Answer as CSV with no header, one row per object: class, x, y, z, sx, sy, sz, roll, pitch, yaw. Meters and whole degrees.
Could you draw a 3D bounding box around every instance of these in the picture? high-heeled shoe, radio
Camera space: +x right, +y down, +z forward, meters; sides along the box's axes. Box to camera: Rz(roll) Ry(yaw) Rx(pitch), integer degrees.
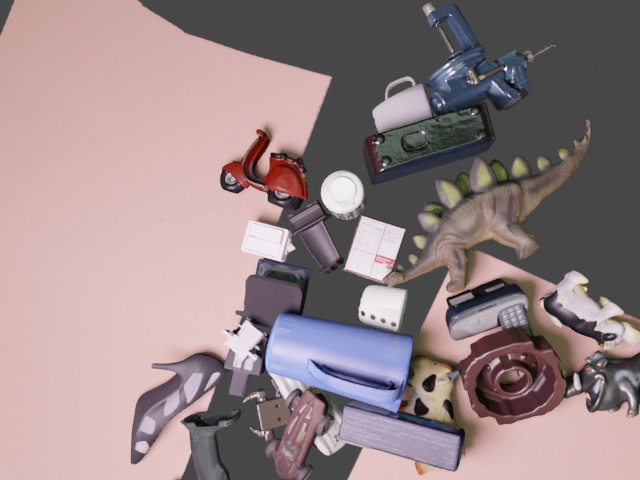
high-heeled shoe,-0.275,0.326,1.036,0.145,0.086,0.248,13,106,-23
radio,0.195,-0.172,0.978,0.230,0.131,0.073,-17,85,5

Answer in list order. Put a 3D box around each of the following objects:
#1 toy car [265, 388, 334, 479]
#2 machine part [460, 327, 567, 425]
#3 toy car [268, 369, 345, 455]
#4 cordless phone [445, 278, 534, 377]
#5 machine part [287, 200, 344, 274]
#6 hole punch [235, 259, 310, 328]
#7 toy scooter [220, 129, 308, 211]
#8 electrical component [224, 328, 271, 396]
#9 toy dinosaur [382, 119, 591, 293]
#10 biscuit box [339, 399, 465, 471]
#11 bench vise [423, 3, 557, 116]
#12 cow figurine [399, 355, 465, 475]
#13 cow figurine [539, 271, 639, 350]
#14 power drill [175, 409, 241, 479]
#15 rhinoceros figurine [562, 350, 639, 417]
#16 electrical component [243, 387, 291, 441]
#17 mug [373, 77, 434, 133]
toy car,-0.040,0.345,0.936,0.089,0.053,0.202,36,125,26
machine part,0.331,0.235,0.930,0.179,0.056,0.179,1,114,1
toy car,-0.020,0.295,0.988,0.073,0.056,0.202,-31,82,-22
cordless phone,0.314,0.175,0.965,0.147,0.089,0.184,-22,100,4
machine part,-0.002,-0.003,1.034,0.084,0.039,0.139,-25,81,-1
hole punch,-0.081,0.103,1.018,0.142,0.092,0.115,11,119,3
toy scooter,-0.098,-0.140,1.041,0.184,0.075,0.135,18,86,13
electrical component,-0.140,0.233,1.023,0.075,0.047,0.119,8,86,7
toy dinosaur,0.313,-0.050,0.969,0.471,0.105,0.198,-28,79,-1
biscuit box,0.138,0.327,0.907,0.203,0.059,0.062,10,89,20
bench vise,0.277,-0.342,0.992,0.224,0.129,0.240,-30,87,2
cow figurine,0.203,0.301,0.958,0.127,0.085,0.195,-19,80,11
cow figurine,0.478,0.140,0.947,0.167,0.068,0.098,45,97,12
power drill,-0.178,0.425,0.999,0.232,0.086,0.207,-4,94,9
rhinoceros figurine,0.514,0.244,0.931,0.190,0.073,0.112,-17,84,5
electrical component,-0.098,0.323,1.014,0.078,0.045,0.102,-16,85,-23
mug,0.153,-0.250,1.017,0.107,0.081,0.109,-19,84,15
